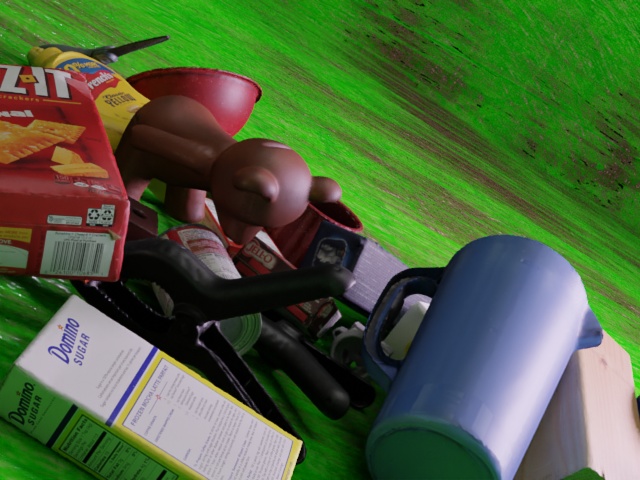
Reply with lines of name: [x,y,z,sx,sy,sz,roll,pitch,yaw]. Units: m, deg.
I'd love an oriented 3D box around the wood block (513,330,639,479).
wood block: [0.226,0.167,0.953,0.090,0.090,0.206,42,32,-19]

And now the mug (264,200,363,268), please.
mug: [-0.007,0.001,1.101,0.117,0.081,0.093,42,17,22]

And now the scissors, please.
scissors: [-0.219,-0.187,1.133,0.202,0.016,0.096,2,-20,27]

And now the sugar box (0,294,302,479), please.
sugar box: [-0.101,0.113,0.646,0.176,0.048,0.093,32,24,-3]

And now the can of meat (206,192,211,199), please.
can of meat: [-0.122,-0.076,1.137,0.084,0.057,0.101,43,17,34]

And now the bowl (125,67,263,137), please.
bowl: [-0.145,-0.142,1.195,0.162,0.055,0.162,0,-11,0]

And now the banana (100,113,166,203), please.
banana: [-0.186,-0.078,0.985,0.197,0.070,0.037,23,51,-40]

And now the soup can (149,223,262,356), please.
soup can: [-0.092,0.042,0.837,0.068,0.068,0.102,23,20,-37]

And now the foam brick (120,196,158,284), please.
foam brick: [-0.175,-0.012,0.850,0.078,0.051,0.053,29,17,-20]

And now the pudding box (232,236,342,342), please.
pudding box: [-0.029,0.045,0.947,0.090,0.039,0.113,39,-8,12]

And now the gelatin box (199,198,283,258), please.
gelatin box: [-0.083,0.000,1.048,0.073,0.030,0.089,19,23,-40]

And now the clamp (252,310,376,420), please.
clamp: [-0.024,0.091,0.892,0.172,0.039,0.120,41,1,22]

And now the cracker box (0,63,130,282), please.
cracker box: [-0.232,-0.057,0.743,0.164,0.072,0.214,3,30,-23]

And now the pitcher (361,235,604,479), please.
pitcher: [0.117,0.107,0.865,0.145,0.149,0.242,54,39,-12]

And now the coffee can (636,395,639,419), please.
coffee can: [0.305,0.220,1.001,0.102,0.140,0.103,32,16,-11]

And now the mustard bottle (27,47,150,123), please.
mustard bottle: [-0.230,-0.140,1.081,0.192,0.058,0.096,38,39,21]

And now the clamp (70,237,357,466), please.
clamp: [-0.082,0.065,0.745,0.210,0.165,0.036,17,28,18]
